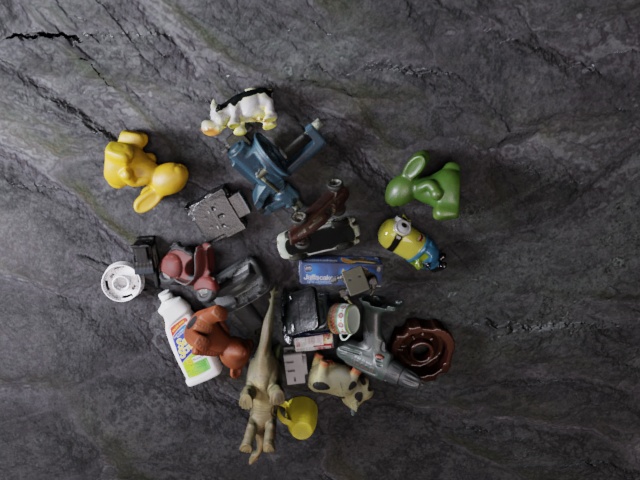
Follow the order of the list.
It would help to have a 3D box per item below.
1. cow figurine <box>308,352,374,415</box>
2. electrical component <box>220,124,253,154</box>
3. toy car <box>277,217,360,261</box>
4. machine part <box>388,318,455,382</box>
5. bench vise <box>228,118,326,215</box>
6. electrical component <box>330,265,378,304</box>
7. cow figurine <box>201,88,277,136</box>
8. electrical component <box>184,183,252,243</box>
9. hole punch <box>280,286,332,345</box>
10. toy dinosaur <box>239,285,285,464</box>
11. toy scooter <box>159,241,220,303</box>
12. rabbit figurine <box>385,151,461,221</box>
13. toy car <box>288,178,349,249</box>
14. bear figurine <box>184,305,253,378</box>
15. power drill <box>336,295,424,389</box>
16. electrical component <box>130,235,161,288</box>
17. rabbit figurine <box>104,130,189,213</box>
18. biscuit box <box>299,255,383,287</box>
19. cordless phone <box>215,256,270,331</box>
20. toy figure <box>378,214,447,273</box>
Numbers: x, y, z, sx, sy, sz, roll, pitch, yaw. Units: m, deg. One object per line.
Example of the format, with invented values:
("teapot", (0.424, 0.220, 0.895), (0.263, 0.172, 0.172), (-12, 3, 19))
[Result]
("cow figurine", (0.056, 0.379, 1.406), (0.195, 0.086, 0.127), (21, 98, -24))
("electrical component", (-0.179, -0.218, 1.221), (0.094, 0.021, 0.063), (-41, 107, 10))
("toy car", (-0.003, -0.004, 1.290), (0.202, 0.056, 0.073), (-13, 103, 1))
("machine part", (0.263, 0.286, 1.405), (0.179, 0.056, 0.179), (0, 110, -1))
("bench vise", (-0.074, -0.169, 1.195), (0.240, 0.129, 0.223), (-39, 112, 14))
("electrical component", (0.086, 0.105, 1.273), (0.102, 0.045, 0.078), (-27, 79, 4))
("cow figurine", (-0.180, -0.282, 1.170), (0.167, 0.068, 0.098), (-10, 79, -2))
("electrical component", (-0.230, -0.063, 1.256), (0.134, 0.058, 0.114), (-28, 111, 8))
("hole punch", (-0.032, 0.181, 1.323), (0.116, 0.092, 0.142), (-18, 70, 29))
("toy dinosaur", (-0.139, 0.351, 1.332), (0.105, 0.199, 0.470), (9, 109, -5))
("toy scooter", (-0.300, 0.055, 1.256), (0.184, 0.075, 0.135), (23, 109, 28))
("rabbit figurine", (0.234, -0.120, 1.231), (0.170, 0.121, 0.159), (1, 107, 12))
("toy car", (0.001, -0.057, 1.210), (0.053, 0.202, 0.089), (24, 139, 26))
("bear figurine", (-0.231, 0.253, 1.309), (0.195, 0.132, 0.120), (42, 61, -24))
("power drill", (0.160, 0.248, 1.343), (0.232, 0.086, 0.207), (12, 108, 24))
("electrical component", (-0.412, 0.054, 1.281), (0.048, 0.075, 0.119), (-3, 113, -3))
("rabbit figurine", (-0.381, -0.141, 1.188), (0.173, 0.122, 0.162), (14, 113, -8))
("biscuit box", (0.050, 0.074, 1.315), (0.203, 0.063, 0.059), (1, 109, -4))
("cordless phone", (-0.173, 0.144, 1.332), (0.147, 0.089, 0.184), (-31, 119, 7))
("toy figure", (0.222, 0.016, 1.294), (0.180, 0.082, 0.089), (38, 101, -17))
